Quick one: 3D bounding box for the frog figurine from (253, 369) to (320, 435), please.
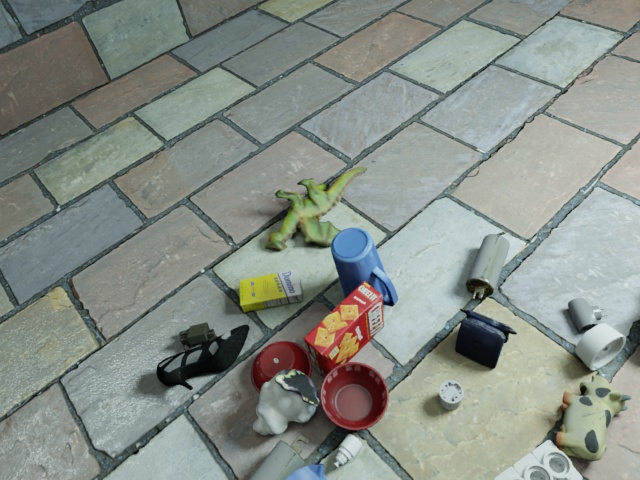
[{"bbox_3d":[-0.083,0.392,1.219,0.137,0.157,0.125,26,22,-14],"label":"frog figurine"}]

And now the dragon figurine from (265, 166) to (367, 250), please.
[{"bbox_3d":[0.005,-0.083,1.640,0.411,0.120,0.247,-22,65,-6],"label":"dragon figurine"}]
